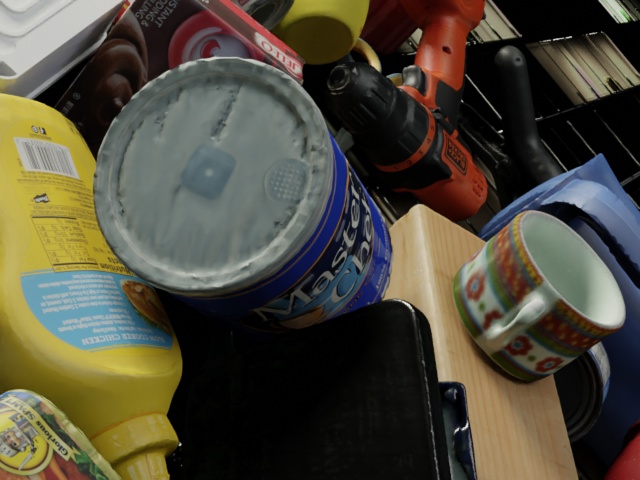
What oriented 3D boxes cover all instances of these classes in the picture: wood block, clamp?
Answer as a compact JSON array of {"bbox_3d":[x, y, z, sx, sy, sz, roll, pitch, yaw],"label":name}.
[{"bbox_3d":[0.066,0.094,0.561,0.090,0.090,0.206,29,36,-26],"label":"wood block"},{"bbox_3d":[0.159,-0.065,0.838,0.039,0.120,0.171,-24,73,-16],"label":"clamp"}]

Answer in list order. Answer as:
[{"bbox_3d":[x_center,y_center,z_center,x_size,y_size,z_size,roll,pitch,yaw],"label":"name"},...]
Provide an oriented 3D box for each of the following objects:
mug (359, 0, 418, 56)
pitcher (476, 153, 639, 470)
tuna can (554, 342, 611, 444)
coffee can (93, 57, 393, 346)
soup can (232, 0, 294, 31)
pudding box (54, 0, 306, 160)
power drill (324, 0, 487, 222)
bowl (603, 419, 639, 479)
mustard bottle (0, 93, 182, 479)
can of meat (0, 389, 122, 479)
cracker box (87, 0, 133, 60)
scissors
[{"bbox_3d":[0.055,-0.218,0.901,0.093,0.082,0.117,26,37,-31],"label":"mug"},{"bbox_3d":[0.204,0.070,0.708,0.243,0.145,0.149,54,29,6],"label":"pitcher"},{"bbox_3d":[0.134,0.083,0.657,0.086,0.086,0.033,49,30,3],"label":"tuna can"},{"bbox_3d":[-0.028,-0.008,0.495,0.103,0.103,0.140,61,5,21],"label":"coffee can"},{"bbox_3d":[-0.073,-0.184,0.723,0.102,0.069,0.068,51,32,5],"label":"soup can"},{"bbox_3d":[-0.076,-0.076,0.556,0.090,0.114,0.039,37,29,-16],"label":"pudding box"},{"bbox_3d":[0.066,-0.126,0.759,0.184,0.057,0.187,38,52,-49],"label":"power drill"},{"bbox_3d":[0.205,0.185,0.608,0.055,0.162,0.162,-24,69,-16],"label":"bowl"},{"bbox_3d":[-0.109,0.028,0.452,0.096,0.058,0.192,9,47,-59],"label":"mustard bottle"},{"bbox_3d":[-0.107,0.111,0.366,0.102,0.058,0.083,49,29,2],"label":"can of meat"},{"bbox_3d":[-0.098,-0.219,0.643,0.164,0.072,0.213,44,61,-4],"label":"cracker box"},{"bbox_3d":[0.023,-0.110,0.805,0.096,0.016,0.201,50,31,8],"label":"scissors"}]
